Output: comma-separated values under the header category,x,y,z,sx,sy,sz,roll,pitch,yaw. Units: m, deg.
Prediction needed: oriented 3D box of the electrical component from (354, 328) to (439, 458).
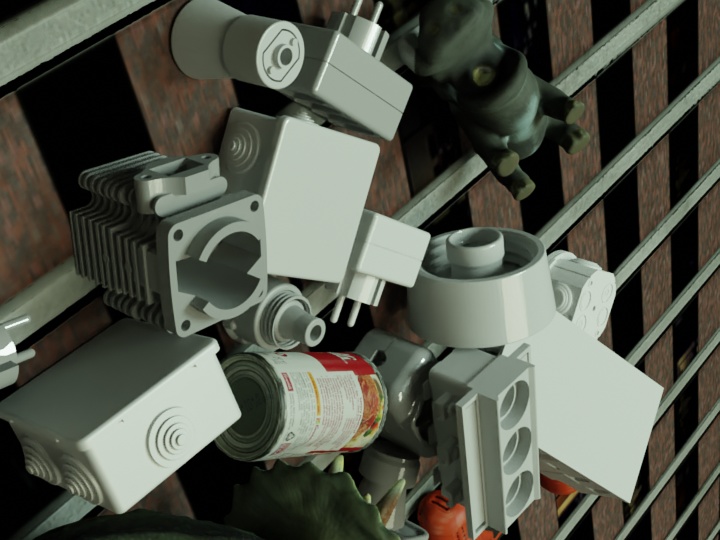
category,x,y,z,sx,sy,sz,roll,pitch,yaw
electrical component,0.035,0.092,0.785,0.053,0.059,0.095,-54,140,-19

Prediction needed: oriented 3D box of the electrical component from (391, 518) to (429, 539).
category,x,y,z,sx,sy,sz,roll,pitch,yaw
electrical component,0.002,0.219,0.807,0.095,0.054,0.059,10,98,-52

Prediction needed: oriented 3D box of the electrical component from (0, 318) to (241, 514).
category,x,y,z,sx,sy,sz,roll,pitch,yaw
electrical component,-0.122,0.073,0.552,0.100,0.100,0.048,-38,120,-35

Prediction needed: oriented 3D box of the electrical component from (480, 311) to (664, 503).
category,x,y,z,sx,sy,sz,roll,pitch,yaw
electrical component,0.159,0.106,0.892,0.186,0.060,0.105,33,69,-30

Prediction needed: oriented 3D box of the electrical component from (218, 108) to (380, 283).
category,x,y,z,sx,sy,sz,roll,pitch,yaw
electrical component,-0.043,-0.044,0.634,0.100,0.048,0.099,9,99,-52

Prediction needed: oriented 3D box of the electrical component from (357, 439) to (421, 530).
category,x,y,z,sx,sy,sz,roll,pitch,yaw
electrical component,0.019,0.161,0.808,0.045,0.045,0.055,7,101,-52

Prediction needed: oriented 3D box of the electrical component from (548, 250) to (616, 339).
category,x,y,z,sx,sy,sz,roll,pitch,yaw
electrical component,0.184,0.026,0.946,0.080,0.051,0.080,-25,125,-43

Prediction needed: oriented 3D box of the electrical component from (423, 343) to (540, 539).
category,x,y,z,sx,sy,sz,roll,pitch,yaw
electrical component,0.087,0.116,0.755,0.079,0.063,0.121,-36,131,-36

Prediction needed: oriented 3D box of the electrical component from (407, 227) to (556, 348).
category,x,y,z,sx,sy,sz,roll,pitch,yaw
electrical component,0.084,0.004,0.770,0.108,0.108,0.060,-29,121,-40

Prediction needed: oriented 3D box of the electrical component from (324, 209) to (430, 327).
category,x,y,z,sx,sy,sz,roll,pitch,yaw
electrical component,0.000,0.000,0.709,0.066,0.047,0.076,17,93,-53

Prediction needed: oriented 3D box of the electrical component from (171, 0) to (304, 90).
category,x,y,z,sx,sy,sz,roll,pitch,yaw
electrical component,-0.062,-0.117,0.564,0.044,0.065,0.044,-25,125,-43

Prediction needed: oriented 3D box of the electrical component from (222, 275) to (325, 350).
category,x,y,z,sx,sy,sz,roll,pitch,yaw
electrical component,-0.049,0.028,0.650,0.048,0.062,0.048,-25,125,-43

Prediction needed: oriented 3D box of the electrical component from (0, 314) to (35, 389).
category,x,y,z,sx,sy,sz,roll,pitch,yaw
electrical component,-0.186,0.043,0.500,0.076,0.047,0.083,-24,124,-43

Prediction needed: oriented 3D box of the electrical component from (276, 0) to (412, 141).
category,x,y,z,sx,sy,sz,roll,pitch,yaw
electrical component,-0.006,-0.129,0.642,0.083,0.047,0.075,23,88,-53
